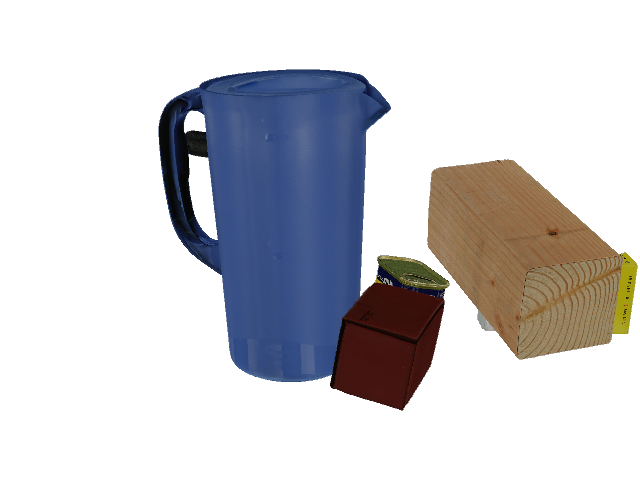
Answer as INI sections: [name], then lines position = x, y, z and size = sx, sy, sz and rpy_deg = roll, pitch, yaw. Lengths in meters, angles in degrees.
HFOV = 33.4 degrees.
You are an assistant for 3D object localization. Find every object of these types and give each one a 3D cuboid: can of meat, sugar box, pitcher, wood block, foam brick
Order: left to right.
[pitcher]
position = -0.036, -0.015, 0.865
size = 0.144, 0.243, 0.149
rpy_deg = -11, 20, -30
[foam brick]
position = 0.045, 0.068, 0.712
size = 0.053, 0.051, 0.078
rpy_deg = 15, 21, 16
[can of meat]
position = 0.093, 0.072, 1.172
size = 0.057, 0.084, 0.102
rpy_deg = 6, 13, -20
[wood block]
position = 0.178, 0.010, 0.976
size = 0.090, 0.090, 0.206
rpy_deg = -8, 29, -14
[sugar box]
position = 0.280, 0.062, 1.269
size = 0.176, 0.093, 0.048
rpy_deg = 0, 19, -4

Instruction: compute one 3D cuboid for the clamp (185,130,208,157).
[clamp]
position = -0.054, -0.088, 1.069
size = 0.120, 0.039, 0.172
rpy_deg = -24, 36, -32
